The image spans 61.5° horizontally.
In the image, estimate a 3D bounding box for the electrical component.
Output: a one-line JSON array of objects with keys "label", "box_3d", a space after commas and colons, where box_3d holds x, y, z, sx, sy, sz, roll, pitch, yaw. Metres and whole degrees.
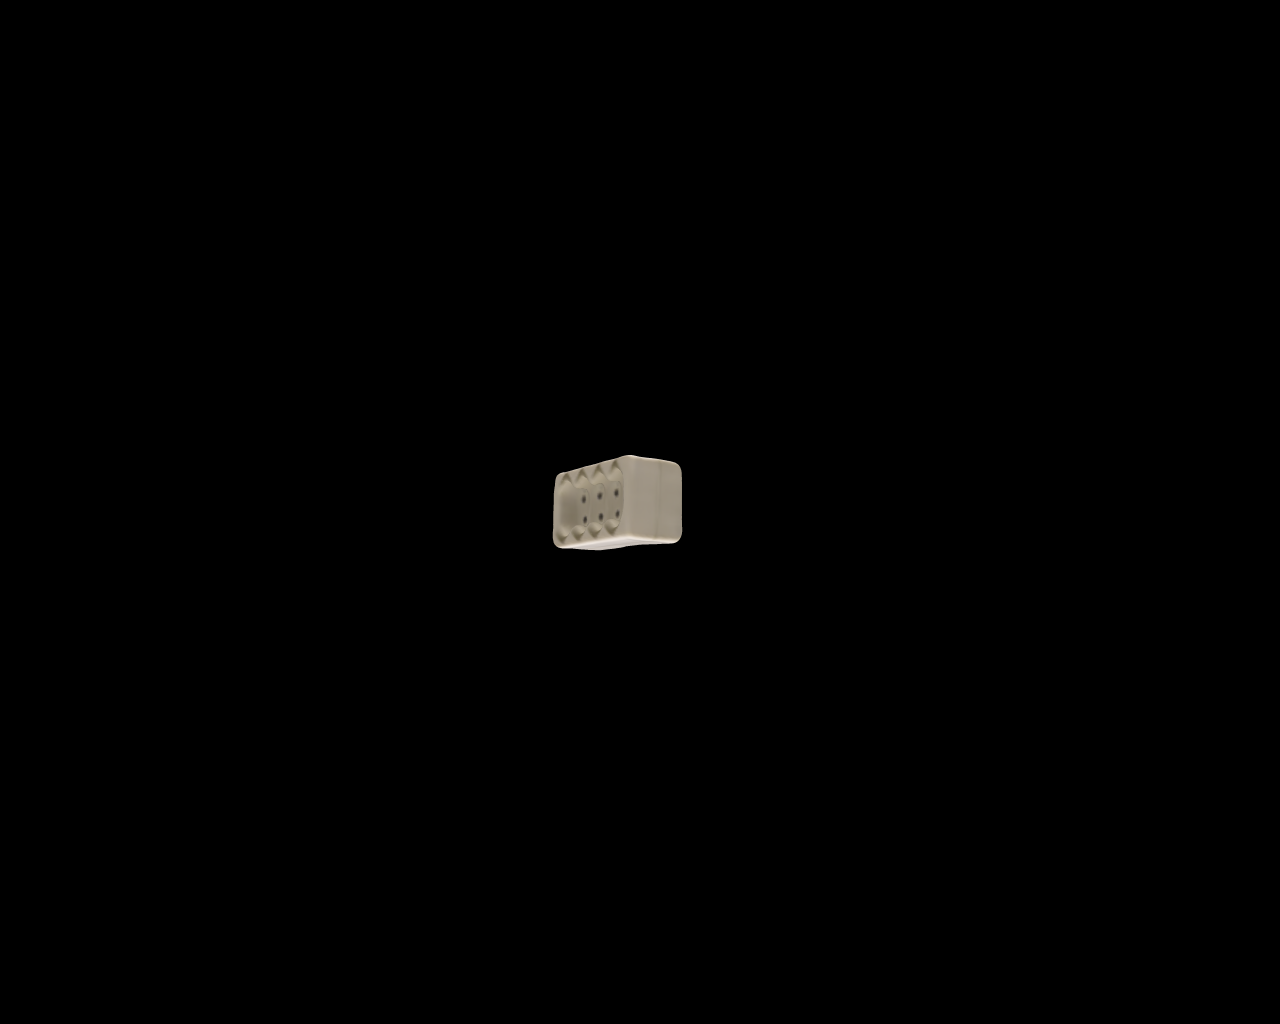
[{"label": "electrical component", "box_3d": [0.001, -0.003, 0.650, 0.076, 0.047, 0.083, 5, -8, -35]}]
